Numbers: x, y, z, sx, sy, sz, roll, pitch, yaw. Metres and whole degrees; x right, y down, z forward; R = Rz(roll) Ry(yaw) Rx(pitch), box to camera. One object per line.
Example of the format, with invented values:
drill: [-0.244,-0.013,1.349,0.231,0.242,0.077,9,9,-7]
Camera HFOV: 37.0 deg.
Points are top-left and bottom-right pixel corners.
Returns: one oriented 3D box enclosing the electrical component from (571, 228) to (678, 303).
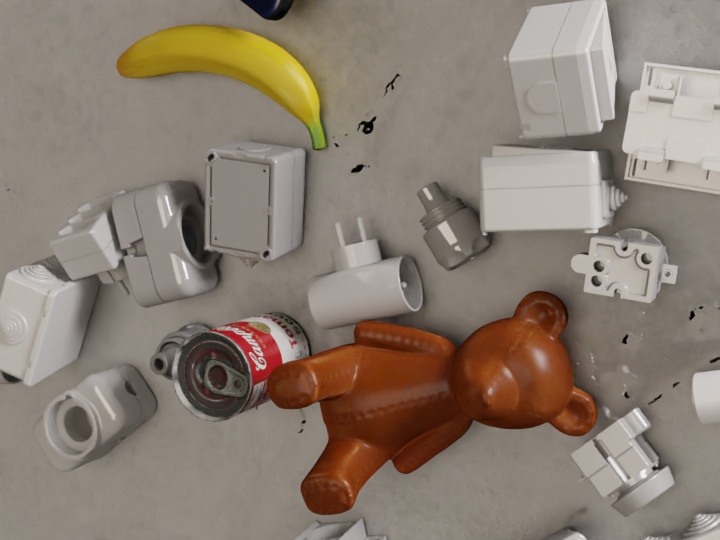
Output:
electrical component: [0.182,-0.003,0.728,0.066,0.055,0.048,10,100,22]

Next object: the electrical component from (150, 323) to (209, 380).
electrical component: [-0.147,0.071,0.879,0.048,0.062,0.048,3,98,24]

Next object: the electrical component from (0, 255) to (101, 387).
electrical component: [-0.269,0.040,0.910,0.048,0.100,0.099,22,105,7]

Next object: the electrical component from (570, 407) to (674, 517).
electrical component: [0.185,0.137,0.750,0.066,0.048,0.055,-42,72,22]

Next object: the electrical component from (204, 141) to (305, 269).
electrical component: [-0.080,-0.049,0.839,0.062,0.061,0.096,10,108,22]

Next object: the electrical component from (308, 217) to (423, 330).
electrical component: [0.000,0.000,0.815,0.077,0.044,0.079,-13,91,25]

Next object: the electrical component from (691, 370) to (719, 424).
electrical component: [0.255,0.082,0.715,0.065,0.044,0.044,-12,92,29]

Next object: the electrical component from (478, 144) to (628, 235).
electrical component: [0.135,-0.058,0.738,0.096,0.062,0.061,0,97,24]

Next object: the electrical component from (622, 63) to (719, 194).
electrical component: [0.235,-0.087,0.689,0.121,0.063,0.078,12,101,22]

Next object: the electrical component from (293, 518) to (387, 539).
electrical component: [-0.035,0.242,0.819,0.079,0.121,0.063,-10,95,25]

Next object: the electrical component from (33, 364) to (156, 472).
electrical component: [-0.231,0.128,0.925,0.095,0.059,0.053,-39,81,23]

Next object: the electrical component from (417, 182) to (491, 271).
electrical component: [0.064,-0.034,0.783,0.043,0.043,0.062,-34,81,24]

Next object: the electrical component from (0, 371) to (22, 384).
electrical component: [-0.342,0.061,0.974,0.077,0.043,0.079,3,97,24]

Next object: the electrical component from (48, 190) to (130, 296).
electrical component: [-0.209,-0.014,0.899,0.047,0.065,0.076,-14,120,24]

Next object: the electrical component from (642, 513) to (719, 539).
electrical component: [0.238,0.221,0.735,0.100,0.048,0.099,-32,83,24]

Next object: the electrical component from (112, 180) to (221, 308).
electrical component: [-0.155,-0.023,0.875,0.059,0.054,0.095,-13,91,25]

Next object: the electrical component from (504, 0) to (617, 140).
electrical component: [0.140,-0.137,0.713,0.061,0.096,0.061,-2,125,24]

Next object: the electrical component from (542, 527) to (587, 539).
electrical component: [0.133,0.256,0.762,0.109,0.056,0.108,-28,84,-2]
